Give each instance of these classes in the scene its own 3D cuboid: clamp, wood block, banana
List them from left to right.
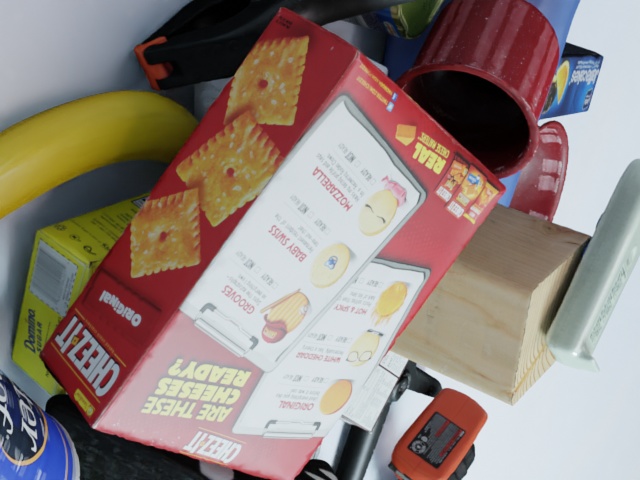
[{"bbox_3d":[-0.121,-0.043,0.557,0.197,0.037,0.070,-18,126,-53],"label":"banana"},{"bbox_3d":[-0.015,-0.127,0.581,0.171,0.120,0.039,-34,119,-11],"label":"clamp"},{"bbox_3d":[0.055,0.135,0.959,0.164,0.036,0.210,-49,147,-28],"label":"clamp"},{"bbox_3d":[0.064,0.018,0.724,0.090,0.206,0.090,-32,135,-46],"label":"wood block"}]

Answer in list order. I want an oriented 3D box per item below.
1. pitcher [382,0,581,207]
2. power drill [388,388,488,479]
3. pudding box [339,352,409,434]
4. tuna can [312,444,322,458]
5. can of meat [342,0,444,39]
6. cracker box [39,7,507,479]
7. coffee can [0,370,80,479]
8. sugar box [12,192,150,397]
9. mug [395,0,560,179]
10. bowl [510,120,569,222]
[{"bbox_3d":[0.103,-0.099,0.804,0.148,0.145,0.243,-12,125,-41],"label":"pitcher"},{"bbox_3d":[0.114,0.229,1.063,0.184,0.057,0.188,-47,157,-34],"label":"power drill"},{"bbox_3d":[0.017,0.089,0.834,0.113,0.039,0.090,36,79,-36],"label":"pudding box"},{"bbox_3d":[-0.036,0.167,0.838,0.086,0.034,0.086,-36,138,-42],"label":"tuna can"},{"bbox_3d":[0.041,-0.182,0.675,0.102,0.084,0.057,-61,150,-10],"label":"can of meat"},{"bbox_3d":[-0.019,0.012,0.563,0.214,0.072,0.164,-54,140,4],"label":"cracker box"},{"bbox_3d":[-0.184,0.091,0.478,0.102,0.103,0.140,-54,148,-21],"label":"coffee can"},{"bbox_3d":[-0.092,0.016,0.623,0.175,0.048,0.093,-27,145,-52],"label":"sugar box"},{"bbox_3d":[0.091,-0.092,0.658,0.117,0.093,0.081,-34,-157,52],"label":"mug"},{"bbox_3d":[0.177,-0.043,1.016,0.161,0.055,0.162,-37,138,-42],"label":"bowl"}]
